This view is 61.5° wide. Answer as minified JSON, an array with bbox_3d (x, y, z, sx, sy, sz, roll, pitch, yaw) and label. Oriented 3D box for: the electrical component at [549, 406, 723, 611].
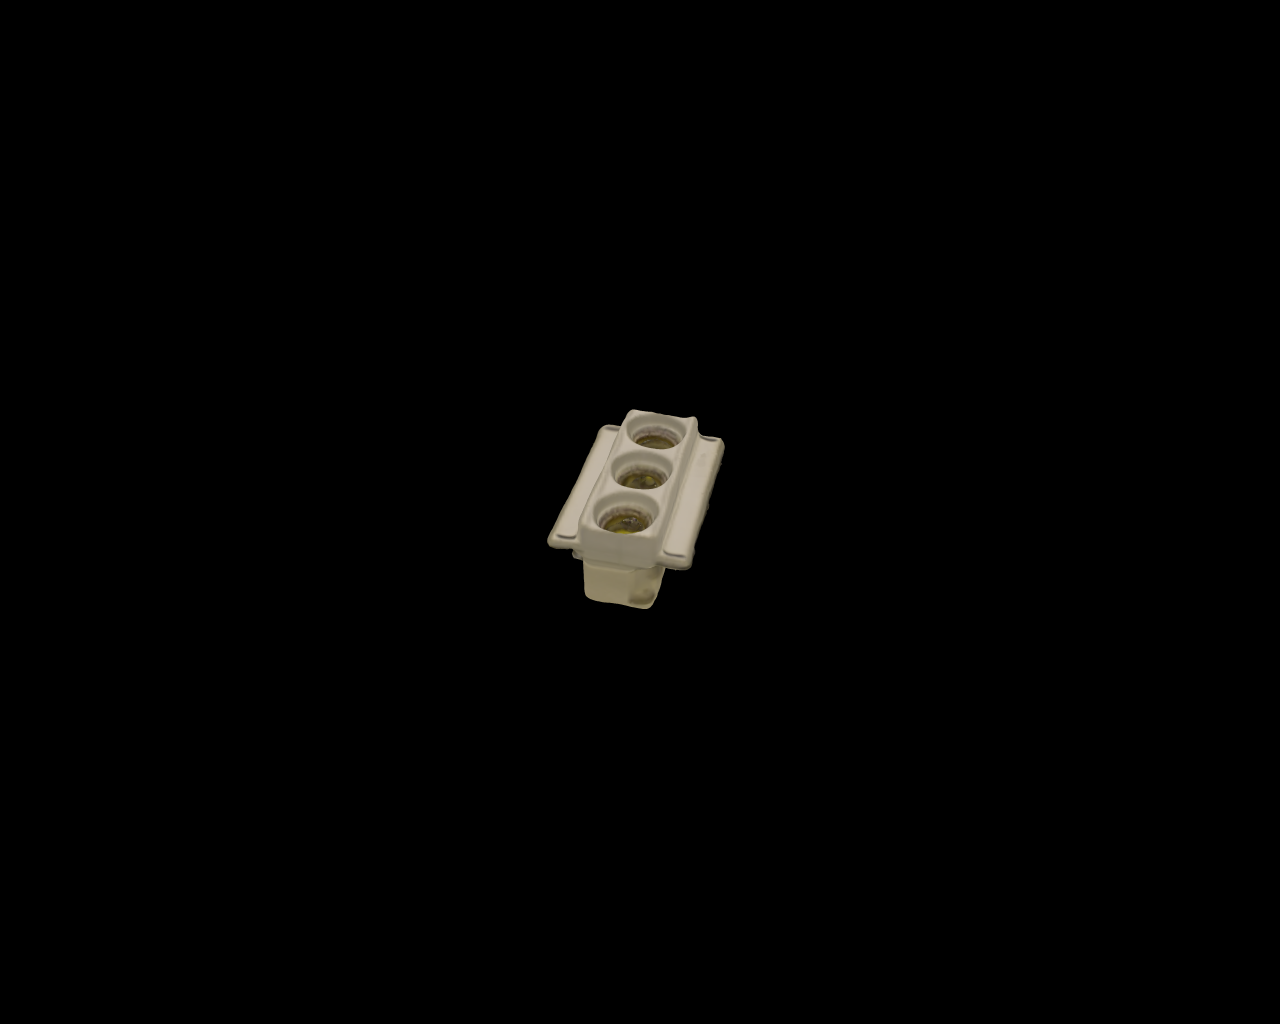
[{"bbox_3d":[0.001,-0.003,0.650,0.079,0.063,0.121,8,40,10],"label":"electrical component"}]
